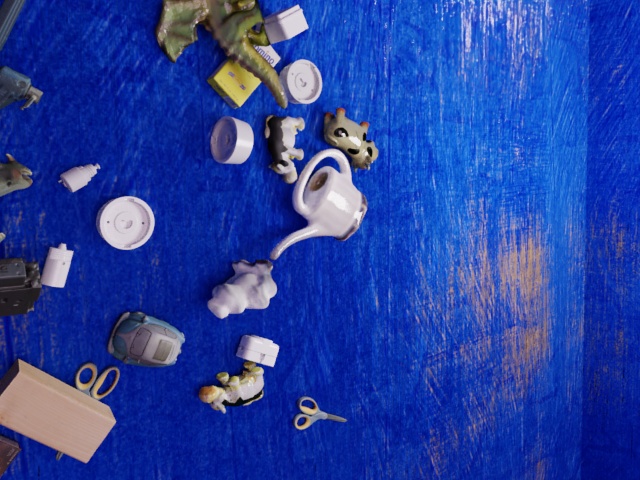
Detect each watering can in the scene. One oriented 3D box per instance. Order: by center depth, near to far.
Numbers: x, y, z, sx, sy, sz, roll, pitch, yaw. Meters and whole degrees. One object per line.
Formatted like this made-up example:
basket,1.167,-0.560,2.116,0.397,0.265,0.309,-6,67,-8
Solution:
watering can,0.004,-0.068,1.356,0.221,0.352,0.104,36,-19,-35

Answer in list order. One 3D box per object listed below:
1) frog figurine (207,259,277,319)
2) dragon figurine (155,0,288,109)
frog figurine,-0.181,0.130,1.202,0.138,0.163,0.120,13,-41,18
dragon figurine,-0.237,-0.462,1.139,0.243,0.407,0.123,-19,10,-7
